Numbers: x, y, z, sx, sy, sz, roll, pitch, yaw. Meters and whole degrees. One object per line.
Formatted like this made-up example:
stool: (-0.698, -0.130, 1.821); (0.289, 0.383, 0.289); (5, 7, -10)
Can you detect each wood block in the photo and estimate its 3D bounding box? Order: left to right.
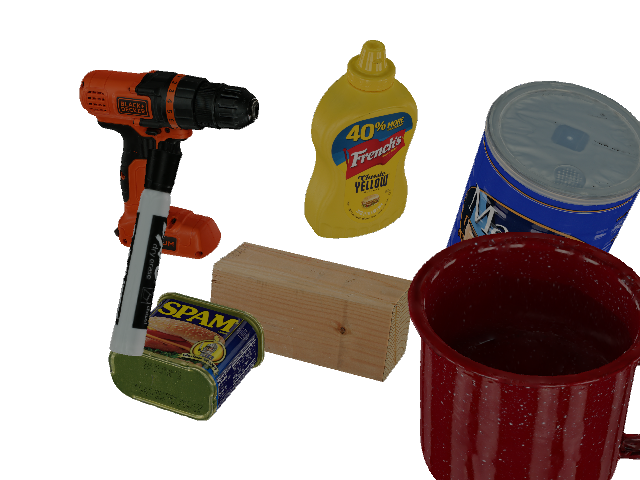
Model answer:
wood block: (-0.011, 0.076, 1.179); (0.206, 0.091, 0.090); (13, 22, 17)

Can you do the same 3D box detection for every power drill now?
power drill: (-0.143, -0.077, 1.060); (0.185, 0.188, 0.057); (10, 30, 19)

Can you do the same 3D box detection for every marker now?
marker: (-0.098, 0.004, 0.599); (0.020, 0.121, 0.020); (11, -1, 0)

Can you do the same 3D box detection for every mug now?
mug: (0.092, 0.057, 0.421); (0.117, 0.081, 0.093); (7, 36, 14)

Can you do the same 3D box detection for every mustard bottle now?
mustard bottle: (0.038, -0.091, 0.946); (0.096, 0.192, 0.058); (-14, 45, -19)

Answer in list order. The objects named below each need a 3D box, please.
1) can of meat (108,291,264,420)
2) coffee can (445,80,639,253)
can of meat: (-0.109, 0.094, 0.870); (0.102, 0.057, 0.083); (14, 33, 20)
coffee can: (0.141, -0.017, 0.691); (0.102, 0.103, 0.140); (0, -41, -9)
